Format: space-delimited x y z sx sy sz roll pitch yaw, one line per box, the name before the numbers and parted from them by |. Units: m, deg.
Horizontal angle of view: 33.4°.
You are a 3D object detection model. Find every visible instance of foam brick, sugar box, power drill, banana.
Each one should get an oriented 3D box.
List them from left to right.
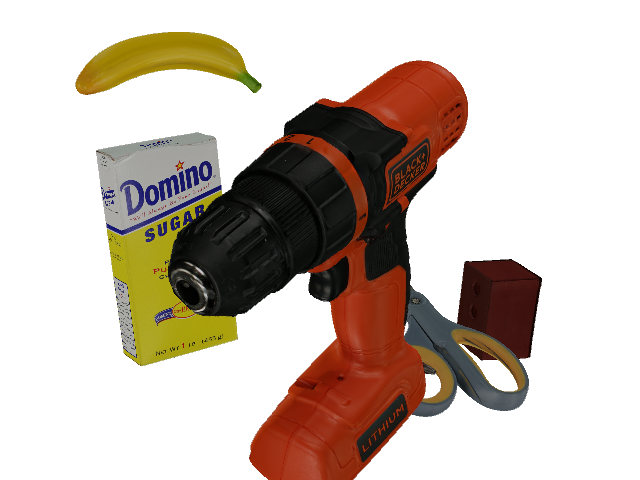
banana | -0.154 -0.178 1.065 0.197 0.070 0.037 -7 -39 -30
sugar box | -0.124 0.006 0.878 0.093 0.176 0.048 -14 20 -29
power drill | 0.003 0.029 0.486 0.057 0.188 0.184 25 43 27
foam brick | 0.157 0.061 0.950 0.051 0.078 0.053 -3 20 -21

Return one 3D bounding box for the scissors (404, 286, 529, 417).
scissors | 0.052 0.054 0.710 0.096 0.016 0.202 -19 39 -30
